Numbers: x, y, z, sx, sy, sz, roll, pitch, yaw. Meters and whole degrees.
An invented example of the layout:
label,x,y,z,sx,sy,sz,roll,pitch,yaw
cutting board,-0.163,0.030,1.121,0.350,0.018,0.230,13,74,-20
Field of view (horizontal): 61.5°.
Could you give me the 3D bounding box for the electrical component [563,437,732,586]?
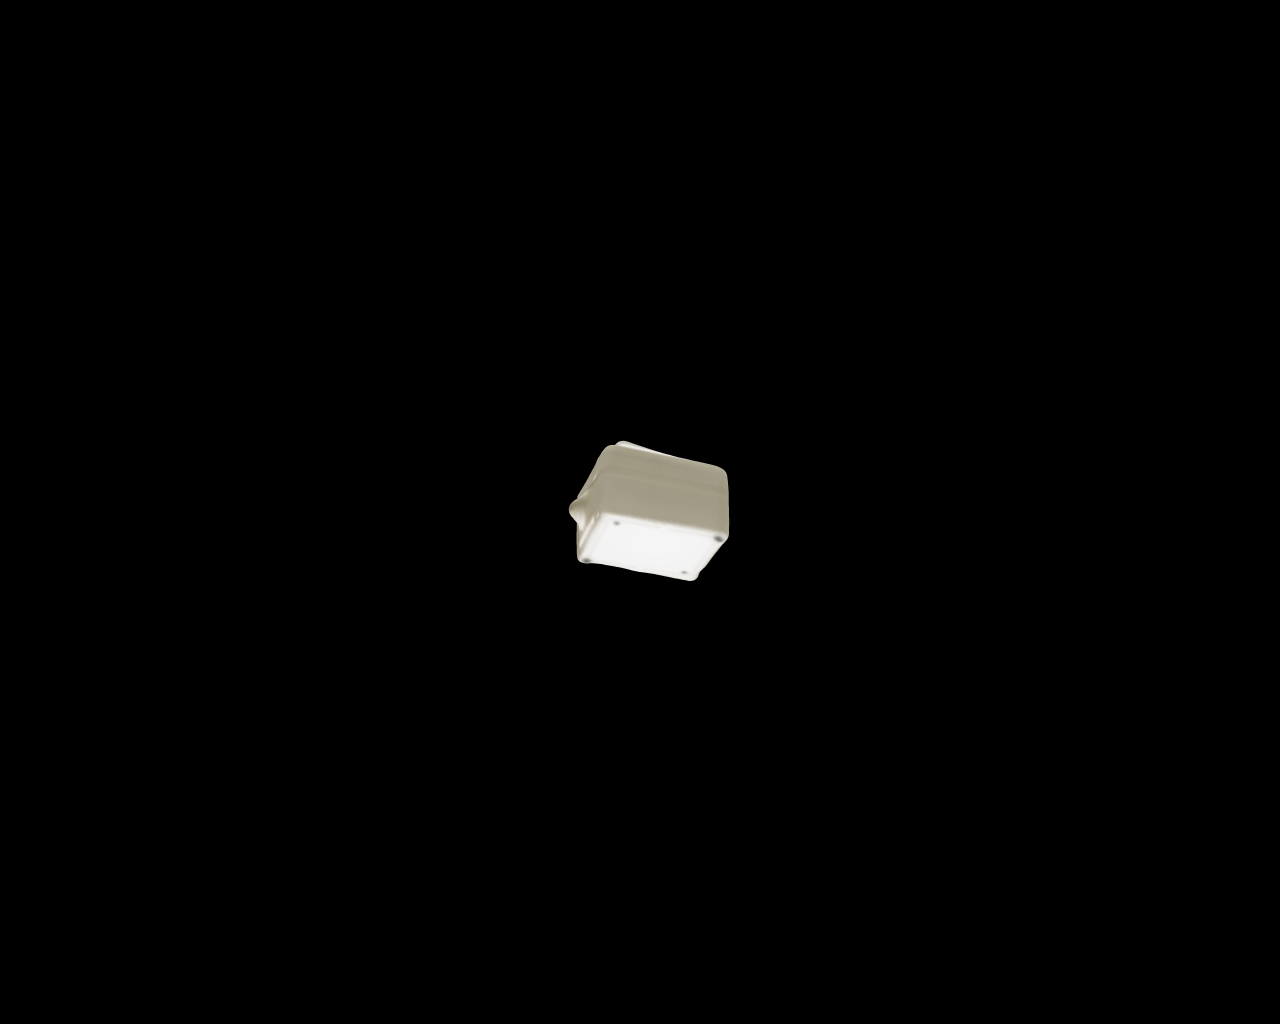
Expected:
label,x,y,z,sx,sy,sz,roll,pitch,yaw
electrical component,0.001,-0.003,0.650,0.096,0.061,0.061,11,-35,-16
